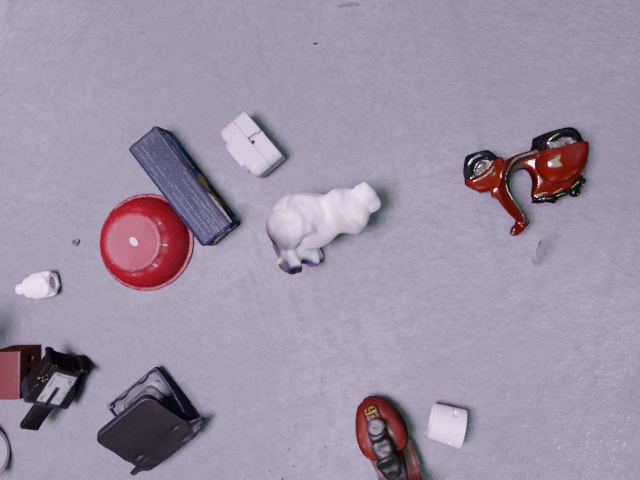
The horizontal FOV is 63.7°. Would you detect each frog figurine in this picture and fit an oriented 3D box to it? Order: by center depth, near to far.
[{"bbox_3d":[0.002,-0.038,0.755,0.157,0.137,0.125,-48,55,21],"label":"frog figurine"}]
